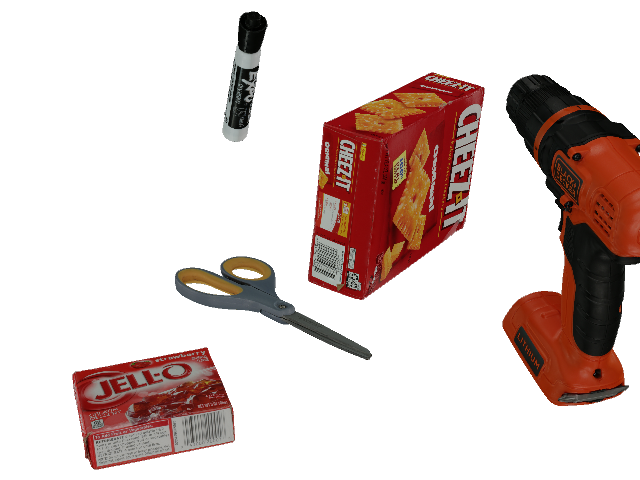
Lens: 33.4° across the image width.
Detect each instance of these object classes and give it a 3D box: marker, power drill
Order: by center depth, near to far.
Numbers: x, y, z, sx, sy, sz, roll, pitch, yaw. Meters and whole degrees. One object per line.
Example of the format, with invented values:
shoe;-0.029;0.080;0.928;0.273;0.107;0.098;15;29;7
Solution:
power drill;0.164;0.001;0.712;0.057;0.188;0.184;-9;36;-11
marker;-0.054;-0.114;0.747;0.020;0.020;0.121;0;-34;-12

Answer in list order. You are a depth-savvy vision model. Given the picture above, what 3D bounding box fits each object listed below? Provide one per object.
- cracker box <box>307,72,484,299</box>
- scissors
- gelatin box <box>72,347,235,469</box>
cracker box;0.078;-0.058;1.040;0.072;0.164;0.213;21;30;28
scissors;-0.029;0.051;0.904;0.202;0.016;0.096;15;27;24
gelatin box;-0.104;0.101;0.656;0.089;0.030;0.073;-9;25;-15
